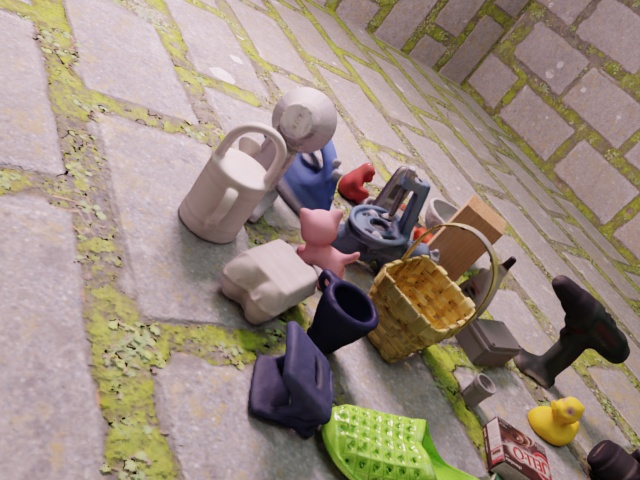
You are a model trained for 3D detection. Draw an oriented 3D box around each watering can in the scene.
[{"bbox_3d":[-0.126,-0.100,0.866,0.101,0.194,0.172,17,35,-35],"label":"watering can"}]

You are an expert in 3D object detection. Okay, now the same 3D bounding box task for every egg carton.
[{"bbox_3d":[-0.071,0.058,0.834,0.107,0.069,0.151,45,28,11],"label":"egg carton"}]

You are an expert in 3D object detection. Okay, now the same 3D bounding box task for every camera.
[{"bbox_3d":[0.565,0.419,1.037,0.136,0.100,0.143,45,28,11],"label":"camera"}]

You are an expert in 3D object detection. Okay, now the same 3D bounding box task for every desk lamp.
[{"bbox_3d":[-0.066,-0.163,1.012,0.118,0.213,0.203,37,28,-5],"label":"desk lamp"}]

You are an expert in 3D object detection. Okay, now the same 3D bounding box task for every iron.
[{"bbox_3d":[-0.014,-0.151,1.134,0.119,0.141,0.257,10,39,-43],"label":"iron"}]

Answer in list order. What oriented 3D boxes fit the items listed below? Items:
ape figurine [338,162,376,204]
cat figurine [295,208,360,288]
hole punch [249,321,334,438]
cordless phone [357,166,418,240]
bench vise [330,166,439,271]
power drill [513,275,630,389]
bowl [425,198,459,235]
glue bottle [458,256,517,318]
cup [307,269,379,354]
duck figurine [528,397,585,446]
[{"bbox_3d":[0.090,-0.133,1.287,0.076,0.092,0.078,30,29,-16],"label":"ape figurine"},{"bbox_3d":[0.009,0.003,0.959,0.128,0.117,0.067,42,28,4],"label":"cat figurine"},{"bbox_3d":[-0.022,0.169,0.706,0.101,0.091,0.108,29,29,-19],"label":"hole punch"},{"bbox_3d":[0.155,-0.055,1.150,0.148,0.185,0.094,18,34,-35],"label":"cordless phone"},{"bbox_3d":[0.149,-0.030,1.068,0.208,0.219,0.121,18,34,-34],"label":"bench vise"},{"bbox_3d":[0.499,0.199,1.166,0.230,0.208,0.075,34,28,-10],"label":"power drill"},{"bbox_3d":[0.318,-0.022,1.418,0.168,0.074,0.167,29,29,-18],"label":"bowl"},{"bbox_3d":[0.332,0.093,1.158,0.037,0.173,0.078,16,35,-37],"label":"glue bottle"},{"bbox_3d":[0.016,0.110,0.835,0.092,0.095,0.117,0,47,-50],"label":"cup"},{"bbox_3d":[0.445,0.324,1.048,0.105,0.086,0.077,25,31,-25],"label":"duck figurine"}]
